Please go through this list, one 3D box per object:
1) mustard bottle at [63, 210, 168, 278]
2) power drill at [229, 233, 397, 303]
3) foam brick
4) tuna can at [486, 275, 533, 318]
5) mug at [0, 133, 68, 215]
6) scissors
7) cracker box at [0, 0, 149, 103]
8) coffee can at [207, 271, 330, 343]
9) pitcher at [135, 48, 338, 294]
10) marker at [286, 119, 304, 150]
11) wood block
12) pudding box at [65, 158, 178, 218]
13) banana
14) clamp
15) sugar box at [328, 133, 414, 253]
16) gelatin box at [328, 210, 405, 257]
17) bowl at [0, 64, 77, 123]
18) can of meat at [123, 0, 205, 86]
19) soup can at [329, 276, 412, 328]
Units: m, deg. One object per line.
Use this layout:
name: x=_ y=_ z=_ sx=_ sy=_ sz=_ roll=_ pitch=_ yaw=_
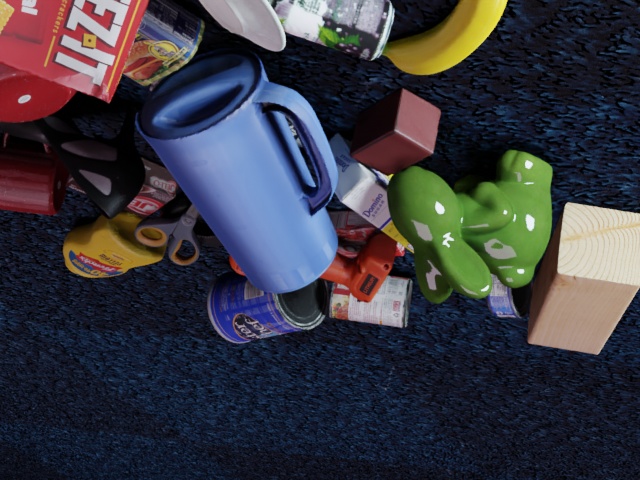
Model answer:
mustard bottle: x=-0.299 y=0.013 z=1.472 sx=0.096 sy=0.058 sz=0.192 roll=29 pitch=151 yaw=-32
power drill: x=-0.008 y=0.002 z=1.251 sx=0.187 sy=0.057 sz=0.185 roll=17 pitch=149 yaw=-4
foam brick: x=0.075 y=-0.107 z=1.065 sx=0.051 sy=0.053 sz=0.078 roll=26 pitch=153 yaw=-25
tuna can: x=0.226 y=0.050 z=1.276 sx=0.034 sy=0.086 sz=0.086 roll=-1 pitch=151 yaw=28
mug: x=-0.351 y=-0.085 z=1.281 sx=0.081 sy=0.093 sz=0.117 roll=7 pitch=118 yaw=-1
scissors: x=-0.180 y=-0.029 z=1.310 sx=0.096 sy=0.016 sz=0.202 roll=17 pitch=147 yaw=0
cracker box: x=-0.242 y=-0.226 z=0.859 sx=0.213 sy=0.072 sz=0.164 roll=20 pitch=117 yaw=-13
coffee can: x=-0.071 y=0.081 z=1.456 sx=0.102 sy=0.102 sz=0.141 roll=32 pitch=148 yaw=-34
pitcher: x=-0.063 y=-0.061 z=1.065 sx=0.145 sy=0.149 sz=0.242 roll=-33 pitch=129 yaw=-4
marker: x=-0.040 y=-0.120 z=1.128 sx=0.121 sy=0.020 sz=0.020 roll=31 pitch=149 yaw=-33
wood block: x=0.304 y=0.050 z=1.235 sx=0.091 sy=0.090 sz=0.206 roll=10 pitch=154 yaw=6
pudding box: x=-0.239 y=-0.072 z=1.294 sx=0.113 sy=0.039 sz=0.090 roll=25 pitch=152 yaw=-24
banana: x=0.112 y=-0.186 z=0.904 sx=0.069 sy=0.037 sz=0.198 roll=21 pitch=153 yaw=-21
clamp: x=-0.109 y=-0.020 z=1.338 sx=0.210 sy=0.036 sz=0.164 roll=-5 pitch=142 yaw=32
sugar box: x=0.078 y=-0.039 z=1.156 sx=0.048 sy=0.093 sz=0.176 roll=-44 pitch=129 yaw=12
gelatin box: x=0.052 y=-0.007 z=1.303 sx=0.089 sy=0.030 sz=0.073 roll=-1 pitch=151 yaw=27
bowl: x=-0.295 y=-0.161 z=1.045 sx=0.162 sy=0.055 sz=0.162 roll=-14 pitch=160 yaw=-6
can of meat: x=-0.170 y=-0.195 z=0.995 sx=0.083 sy=0.057 sz=0.102 roll=29 pitch=150 yaw=-35
soup can: x=0.068 y=0.078 z=1.426 sx=0.102 sy=0.068 sz=0.068 roll=7 pitch=154 yaw=9
